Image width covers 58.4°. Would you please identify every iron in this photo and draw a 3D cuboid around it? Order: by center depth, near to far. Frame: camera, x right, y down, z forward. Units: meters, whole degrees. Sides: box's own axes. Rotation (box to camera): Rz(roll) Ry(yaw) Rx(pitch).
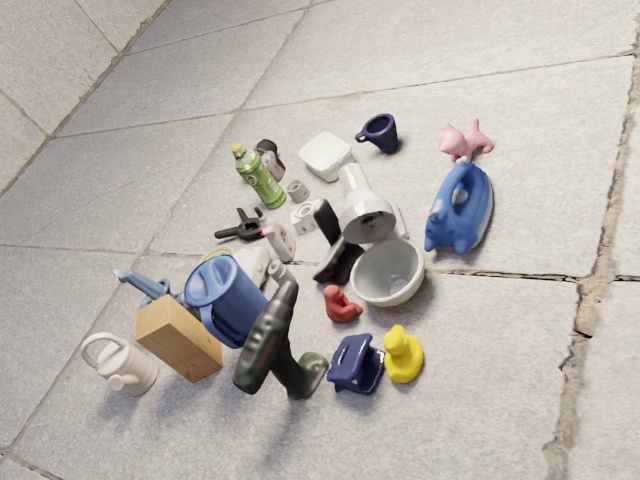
[{"bbox_3d":[0.299,-0.096,1.243,0.118,0.142,0.258,5,55,38],"label":"iron"}]

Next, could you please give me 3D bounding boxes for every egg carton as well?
[{"bbox_3d":[-0.185,0.087,1.463,0.107,0.070,0.150,-8,48,30],"label":"egg carton"}]

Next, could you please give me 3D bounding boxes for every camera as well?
[{"bbox_3d":[-0.176,-0.252,1.756,0.142,0.101,0.137,2,53,36],"label":"camera"}]

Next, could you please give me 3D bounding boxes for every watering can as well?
[{"bbox_3d":[-0.486,0.293,1.378,0.172,0.195,0.101,22,67,45],"label":"watering can"}]

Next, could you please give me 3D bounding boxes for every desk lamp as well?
[{"bbox_3d":[0.110,-0.059,1.283,0.118,0.214,0.203,-25,41,13],"label":"desk lamp"}]

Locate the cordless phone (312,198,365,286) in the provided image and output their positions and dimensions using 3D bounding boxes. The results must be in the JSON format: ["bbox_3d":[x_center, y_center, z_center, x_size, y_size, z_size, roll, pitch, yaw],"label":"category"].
[{"bbox_3d":[0.012,0.005,1.313,0.093,0.186,0.148,8,57,40],"label":"cordless phone"}]

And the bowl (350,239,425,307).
[{"bbox_3d":[0.154,0.082,1.226,0.167,0.075,0.167,-19,43,19],"label":"bowl"}]

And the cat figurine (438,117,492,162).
[{"bbox_3d":[0.337,-0.241,1.373,0.128,0.118,0.067,-37,40,0],"label":"cat figurine"}]

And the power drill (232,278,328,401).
[{"bbox_3d":[-0.071,0.220,1.147,0.075,0.209,0.230,11,59,41],"label":"power drill"}]

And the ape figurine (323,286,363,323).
[{"bbox_3d":[0.039,0.133,1.244,0.076,0.092,0.077,-26,41,11],"label":"ape figurine"}]

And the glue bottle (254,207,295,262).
[{"bbox_3d":[-0.118,-0.023,1.441,0.037,0.174,0.078,-20,43,19],"label":"glue bottle"}]

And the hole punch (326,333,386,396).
[{"bbox_3d":[0.062,0.240,1.126,0.100,0.091,0.109,3,54,37],"label":"hole punch"}]

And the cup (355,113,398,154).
[{"bbox_3d":[0.161,-0.273,1.545,0.117,0.095,0.091,-24,42,14],"label":"cup"}]

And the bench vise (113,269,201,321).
[{"bbox_3d":[-0.405,0.129,1.459,0.207,0.220,0.121,-20,43,18],"label":"bench vise"}]

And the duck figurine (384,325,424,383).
[{"bbox_3d":[0.150,0.213,1.095,0.077,0.086,0.104,-9,47,29],"label":"duck figurine"}]
